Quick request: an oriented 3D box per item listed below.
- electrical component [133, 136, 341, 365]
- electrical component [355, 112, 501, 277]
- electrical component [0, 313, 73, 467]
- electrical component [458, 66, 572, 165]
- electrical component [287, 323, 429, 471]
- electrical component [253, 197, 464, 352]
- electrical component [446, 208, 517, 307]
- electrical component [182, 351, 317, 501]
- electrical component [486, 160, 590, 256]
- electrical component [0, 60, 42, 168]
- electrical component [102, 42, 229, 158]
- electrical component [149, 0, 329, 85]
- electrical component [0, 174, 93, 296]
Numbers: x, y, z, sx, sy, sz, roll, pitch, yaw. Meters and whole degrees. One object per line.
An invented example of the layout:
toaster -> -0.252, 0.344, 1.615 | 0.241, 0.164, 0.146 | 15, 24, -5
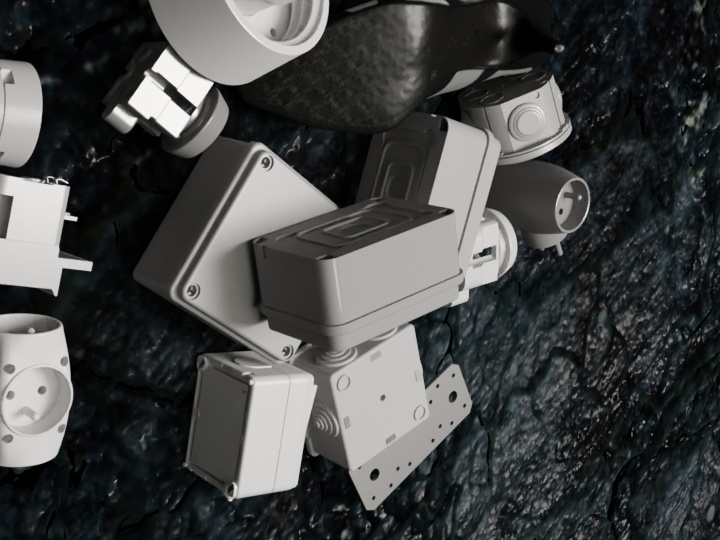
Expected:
electrical component -> -0.070, -0.012, 0.686 | 0.109, 0.056, 0.108 | 38, 76, -43
electrical component -> 0.045, -0.052, 0.766 | 0.057, 0.078, 0.113 | 12, 94, -41
electrical component -> -0.205, 0.068, 0.594 | 0.079, 0.044, 0.077 | -6, 107, -42
electrical component -> 0.115, -0.116, 0.811 | 0.080, 0.080, 0.051 | -36, 120, -30
electrical component -> 0.002, 0.087, 0.789 | 0.100, 0.048, 0.099 | -30, 122, -33
electrical component -> 0.000, 0.000, 0.659 | 0.113, 0.078, 0.057 | -22, 114, -37
electrical component -> 0.083, -0.017, 0.827 | 0.057, 0.058, 0.078 | -16, 113, -36
electrical component -> -0.073, 0.107, 0.717 | 0.061, 0.062, 0.096 | 1, 102, -43
electrical component -> 0.144, -0.044, 0.860 | 0.043, 0.077, 0.079 | -43, 128, -26
electrical component -> -0.196, -0.082, 0.549 | 0.047, 0.055, 0.055 | 3, 101, -40
electrical component -> -0.111, -0.098, 0.630 | 0.055, 0.048, 0.066 | 40, 74, -35
electrical component -> -0.063, -0.166, 0.615 | 0.108, 0.060, 0.108 | 18, 67, -49
electrical component -> -0.189, -0.022, 0.583 | 0.081, 0.042, 0.063 | 8, 94, -44
